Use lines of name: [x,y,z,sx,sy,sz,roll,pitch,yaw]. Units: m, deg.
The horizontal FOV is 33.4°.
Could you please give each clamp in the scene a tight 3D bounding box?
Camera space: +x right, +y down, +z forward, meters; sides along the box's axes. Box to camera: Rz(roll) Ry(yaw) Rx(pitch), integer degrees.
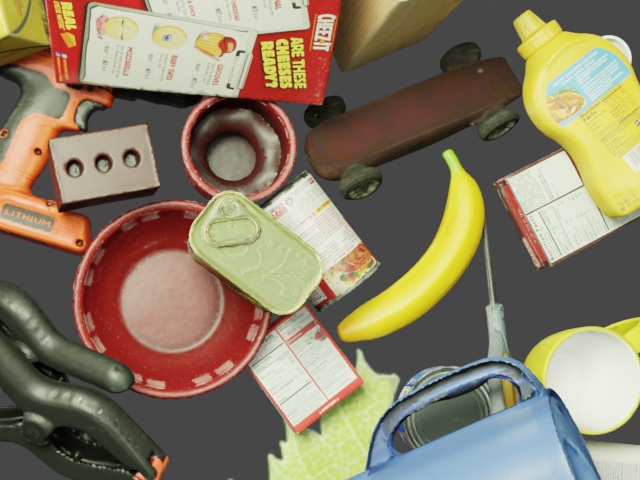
clamp: [-0.220,0.139,0.822,0.210,0.165,0.036,31,40,-6]
clamp: [-0.218,0.086,0.844,0.171,0.120,0.039,46,40,-2]

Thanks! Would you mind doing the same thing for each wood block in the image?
wood block: [0.058,-0.216,0.864,0.090,0.206,0.091,-25,90,-12]

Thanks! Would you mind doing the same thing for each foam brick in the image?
foam brick: [-0.170,-0.056,0.832,0.078,0.051,0.053,-12,88,-15]

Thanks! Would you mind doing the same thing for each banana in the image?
banana: [0.092,0.018,0.939,0.070,0.037,0.197,29,78,16]

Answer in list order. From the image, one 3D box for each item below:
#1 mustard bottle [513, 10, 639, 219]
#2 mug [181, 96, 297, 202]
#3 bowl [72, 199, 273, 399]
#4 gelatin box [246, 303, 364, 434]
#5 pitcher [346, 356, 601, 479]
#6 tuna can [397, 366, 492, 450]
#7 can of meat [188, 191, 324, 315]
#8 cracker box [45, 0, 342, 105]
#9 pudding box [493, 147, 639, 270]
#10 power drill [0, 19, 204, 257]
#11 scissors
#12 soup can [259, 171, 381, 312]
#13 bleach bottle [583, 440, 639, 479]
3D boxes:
mustard bottle: [0.233,-0.119,0.923,0.096,0.058,0.191,-38,89,-5]
mug: [-0.072,-0.084,0.893,0.093,0.081,0.117,-3,86,-10]
bowl: [-0.122,0.050,0.886,0.162,0.055,0.162,1,85,-10]
gelatin box: [-0.018,0.109,0.912,0.073,0.030,0.089,-37,91,-10]
pitcher: [0.096,0.209,0.839,0.243,0.149,0.145,-24,129,16]
tuna can: [0.110,0.153,0.929,0.086,0.034,0.086,1,85,-10]
can of meat: [-0.054,0.012,0.829,0.102,0.084,0.057,38,80,-6]
cracker box: [-0.094,-0.184,0.795,0.213,0.164,0.072,3,58,-6]
pudding box: [0.227,-0.037,0.964,0.113,0.039,0.090,-26,89,-9]
power drill: [-0.202,-0.085,0.885,0.184,0.057,0.187,15,80,-5]
scissors: [0.160,0.082,0.945,0.016,0.096,0.201,-10,55,19]
soup can: [-0.006,0.001,0.904,0.068,0.068,0.102,-38,92,-11]
bleach bottle: [0.279,0.233,0.938,0.250,0.068,0.102,8,83,-11]
